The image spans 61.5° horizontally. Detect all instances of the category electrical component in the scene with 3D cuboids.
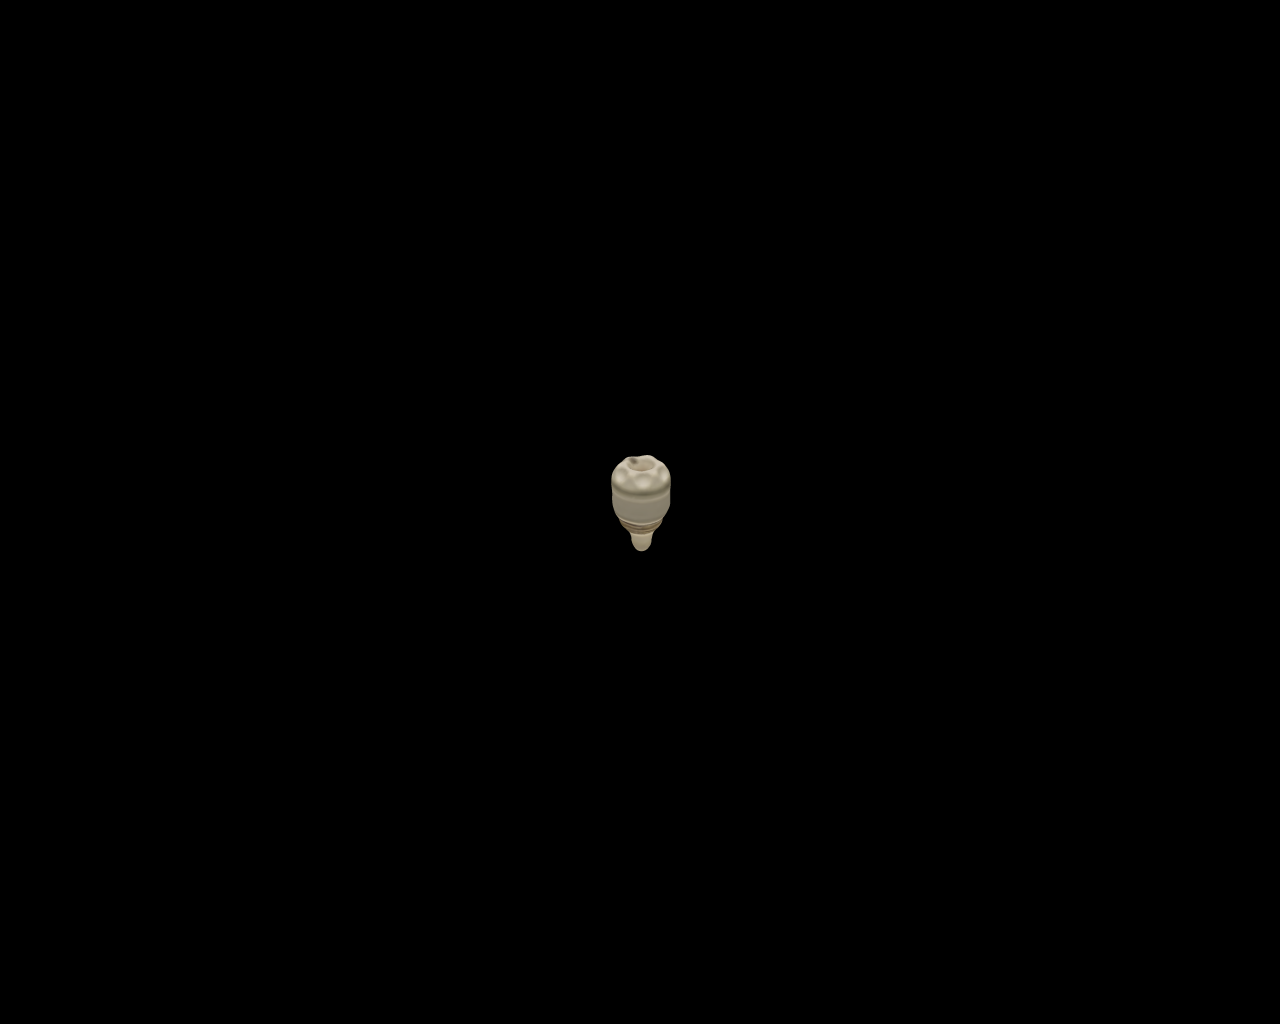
[{"bbox_3d":[0.001,-0.003,0.650,0.035,0.061,0.035,0,31,0],"label":"electrical component"}]
